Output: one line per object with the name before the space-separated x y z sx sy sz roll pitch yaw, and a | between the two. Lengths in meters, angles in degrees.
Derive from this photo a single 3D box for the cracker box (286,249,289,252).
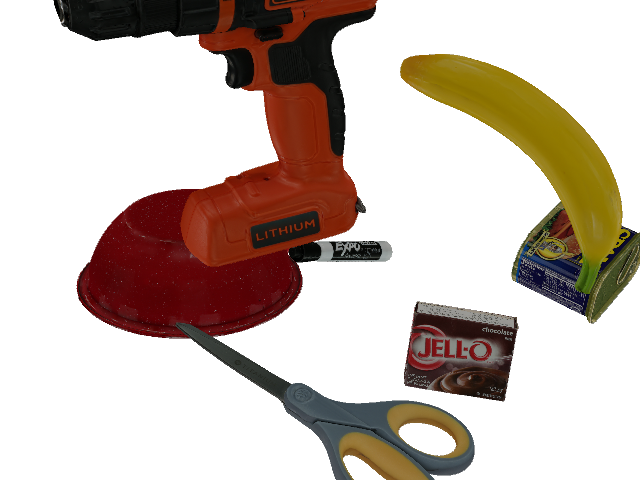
cracker box | -0.075 0.000 1.240 0.214 0.072 0.164 -42 3 27

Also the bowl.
bowl | -0.092 0.006 0.757 0.162 0.055 0.162 2 26 -1

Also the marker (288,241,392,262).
marker | 0.017 0.009 0.927 0.020 0.020 0.120 0 0 43

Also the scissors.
scissors | 0.008 0.092 0.632 0.096 0.016 0.202 -21 47 -34

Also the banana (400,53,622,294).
banana | 0.135 -0.061 0.694 0.070 0.198 0.037 -39 -10 10

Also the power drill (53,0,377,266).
power drill | -0.043 -0.079 0.579 0.184 0.188 0.057 -14 39 -19

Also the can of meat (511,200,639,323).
can of meat | 0.235 0.016 0.973 0.084 0.057 0.101 28 48 28

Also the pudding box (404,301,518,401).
pudding box | 0.152 0.120 1.161 0.113 0.090 0.039 8 23 5
